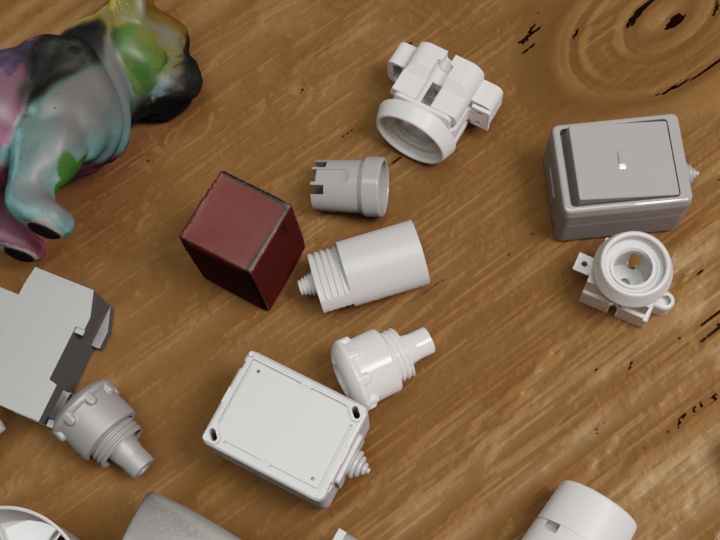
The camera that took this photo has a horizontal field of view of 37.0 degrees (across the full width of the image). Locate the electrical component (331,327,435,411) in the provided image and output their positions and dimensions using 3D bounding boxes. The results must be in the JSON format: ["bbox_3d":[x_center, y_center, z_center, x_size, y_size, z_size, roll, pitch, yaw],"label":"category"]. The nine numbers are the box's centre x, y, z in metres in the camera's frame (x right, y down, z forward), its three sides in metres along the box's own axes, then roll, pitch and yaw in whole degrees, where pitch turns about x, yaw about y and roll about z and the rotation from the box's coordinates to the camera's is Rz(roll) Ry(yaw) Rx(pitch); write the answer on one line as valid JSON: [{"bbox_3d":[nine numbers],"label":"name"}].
[{"bbox_3d":[0.016,0.056,0.672,0.062,0.048,0.048,-24,72,-11],"label":"electrical component"}]

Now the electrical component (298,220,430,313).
[{"bbox_3d":[0.000,0.000,0.690,0.081,0.043,0.043,-17,72,-1],"label":"electrical component"}]

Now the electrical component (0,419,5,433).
[{"bbox_3d":[-0.253,0.113,0.673,0.062,0.043,0.043,-39,74,-10],"label":"electrical component"}]

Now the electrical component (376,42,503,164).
[{"bbox_3d":[0.047,-0.108,0.715,0.078,0.058,0.057,28,73,12],"label":"electrical component"}]

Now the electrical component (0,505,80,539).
[{"bbox_3d":[-0.202,0.192,0.632,0.099,0.064,0.099,-1,72,4],"label":"electrical component"}]

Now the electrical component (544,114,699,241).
[{"bbox_3d":[0.171,-0.061,0.688,0.096,0.061,0.061,-6,72,2],"label":"electrical component"}]

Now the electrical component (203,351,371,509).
[{"bbox_3d":[-0.037,0.101,0.651,0.096,0.061,0.061,25,74,10],"label":"electrical component"}]

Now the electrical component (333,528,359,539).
[{"bbox_3d":[-0.027,0.242,0.582,0.060,0.105,0.186,28,76,12],"label":"electrical component"}]

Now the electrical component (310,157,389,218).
[{"bbox_3d":[-0.007,-0.055,0.711,0.046,0.040,0.040,3,72,11],"label":"electrical component"}]

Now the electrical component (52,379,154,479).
[{"bbox_3d":[-0.156,0.102,0.669,0.062,0.048,0.048,42,80,8],"label":"electrical component"}]

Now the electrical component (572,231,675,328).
[{"bbox_3d":[0.167,0.004,0.670,0.066,0.055,0.048,24,75,11],"label":"electrical component"}]

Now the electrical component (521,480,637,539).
[{"bbox_3d":[0.128,0.156,0.626,0.055,0.055,0.047,32,73,13],"label":"electrical component"}]
